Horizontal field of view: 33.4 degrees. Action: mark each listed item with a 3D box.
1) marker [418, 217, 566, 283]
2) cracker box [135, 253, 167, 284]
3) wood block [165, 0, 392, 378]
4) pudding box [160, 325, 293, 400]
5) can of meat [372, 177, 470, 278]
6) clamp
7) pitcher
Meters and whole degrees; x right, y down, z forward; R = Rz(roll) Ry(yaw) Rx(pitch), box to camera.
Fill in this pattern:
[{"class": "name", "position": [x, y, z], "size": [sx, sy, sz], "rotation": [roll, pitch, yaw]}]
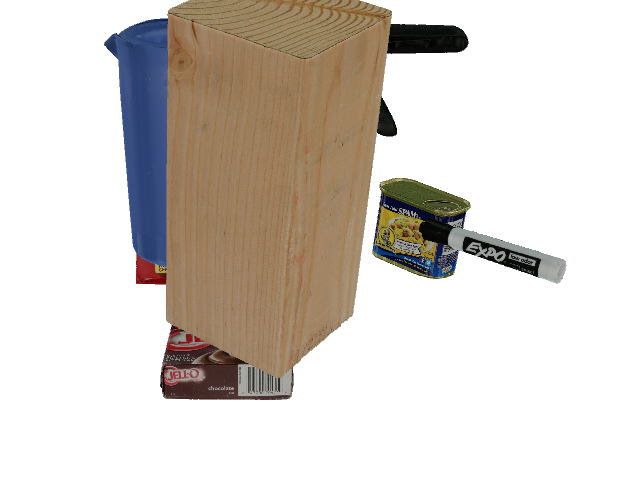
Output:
[{"class": "marker", "position": [0.131, 0.006, 0.828], "size": [0.121, 0.020, 0.020], "rotation": [19, 10, 30]}, {"class": "cracker box", "position": [-0.137, -0.052, 1.278], "size": [0.164, 0.214, 0.072], "rotation": [2, 22, -5]}, {"class": "wood block", "position": [-0.029, -0.037, 0.623], "size": [0.091, 0.206, 0.090], "rotation": [24, 38, 25]}, {"class": "pudding box", "position": [-0.080, 0.105, 0.942], "size": [0.113, 0.039, 0.090], "rotation": [2, 18, -3]}, {"class": "can of meat", "position": [0.109, -0.013, 1.184], "size": [0.102, 0.084, 0.057], "rotation": [24, 27, 34]}, {"class": "clamp", "position": [0.038, -0.171, 0.918], "size": [0.172, 0.120, 0.039], "rotation": [41, -23, 22]}, {"class": "pitcher", "position": [-0.130, -0.098, 1.090], "size": [0.144, 0.243, 0.149], "rotation": [-11, 27, -29]}]
